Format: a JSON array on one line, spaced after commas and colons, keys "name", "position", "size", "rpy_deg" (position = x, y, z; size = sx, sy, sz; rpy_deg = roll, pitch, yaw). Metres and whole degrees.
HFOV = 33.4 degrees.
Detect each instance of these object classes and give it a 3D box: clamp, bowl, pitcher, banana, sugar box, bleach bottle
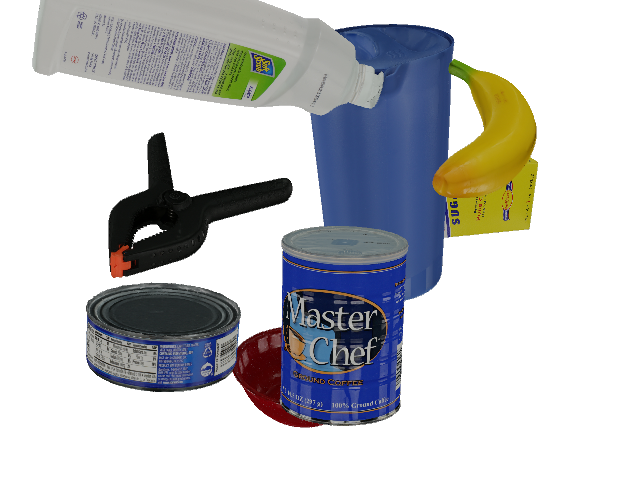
[{"name": "clamp", "position": [-0.148, -0.035, 1.038], "size": [0.165, 0.036, 0.209], "rpy_deg": [25, 41, 22]}, {"name": "bowl", "position": [-0.019, 0.160, 1.193], "size": [0.162, 0.055, 0.162], "rpy_deg": [2, 27, -1]}, {"name": "pitcher", "position": [0.059, -0.075, 0.990], "size": [0.149, 0.243, 0.145], "rpy_deg": [-20, 30, -30]}, {"name": "banana", "position": [0.119, -0.075, 0.758], "size": [0.069, 0.037, 0.197], "rpy_deg": [7, 31, 6]}, {"name": "sugar box", "position": [0.176, -0.054, 1.304], "size": [0.176, 0.093, 0.048], "rpy_deg": [-7, 24, -21]}, {"name": "bleach bottle", "position": [-0.078, -0.139, 0.788], "size": [0.250, 0.068, 0.103], "rpy_deg": [14, -34, -12]}]

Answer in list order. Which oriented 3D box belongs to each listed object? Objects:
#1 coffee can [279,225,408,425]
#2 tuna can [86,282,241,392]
[{"name": "coffee can", "position": [0.018, 0.067, 0.878], "size": [0.103, 0.140, 0.103], "rpy_deg": [1, 14, 0]}, {"name": "tuna can", "position": [-0.088, 0.053, 0.599], "size": [0.086, 0.034, 0.086], "rpy_deg": [5, 16, -2]}]
